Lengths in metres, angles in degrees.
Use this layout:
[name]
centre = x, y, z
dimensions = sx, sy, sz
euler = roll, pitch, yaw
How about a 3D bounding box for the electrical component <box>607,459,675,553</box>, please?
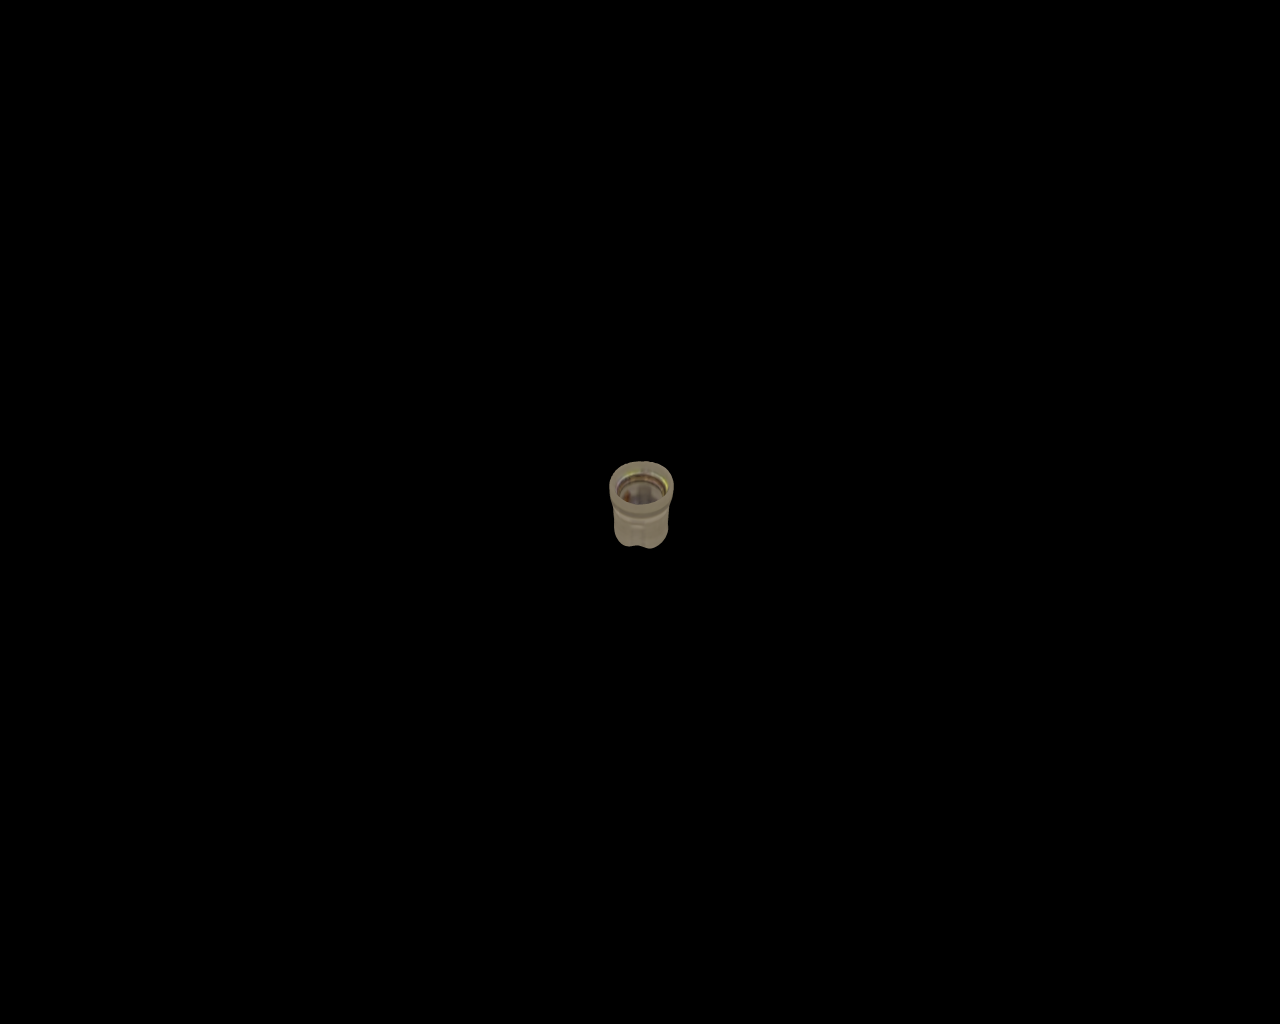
[electrical component]
centre = 0.001, -0.003, 0.650
dimensions = 0.040, 0.040, 0.046
euler = 0, -44, 0
